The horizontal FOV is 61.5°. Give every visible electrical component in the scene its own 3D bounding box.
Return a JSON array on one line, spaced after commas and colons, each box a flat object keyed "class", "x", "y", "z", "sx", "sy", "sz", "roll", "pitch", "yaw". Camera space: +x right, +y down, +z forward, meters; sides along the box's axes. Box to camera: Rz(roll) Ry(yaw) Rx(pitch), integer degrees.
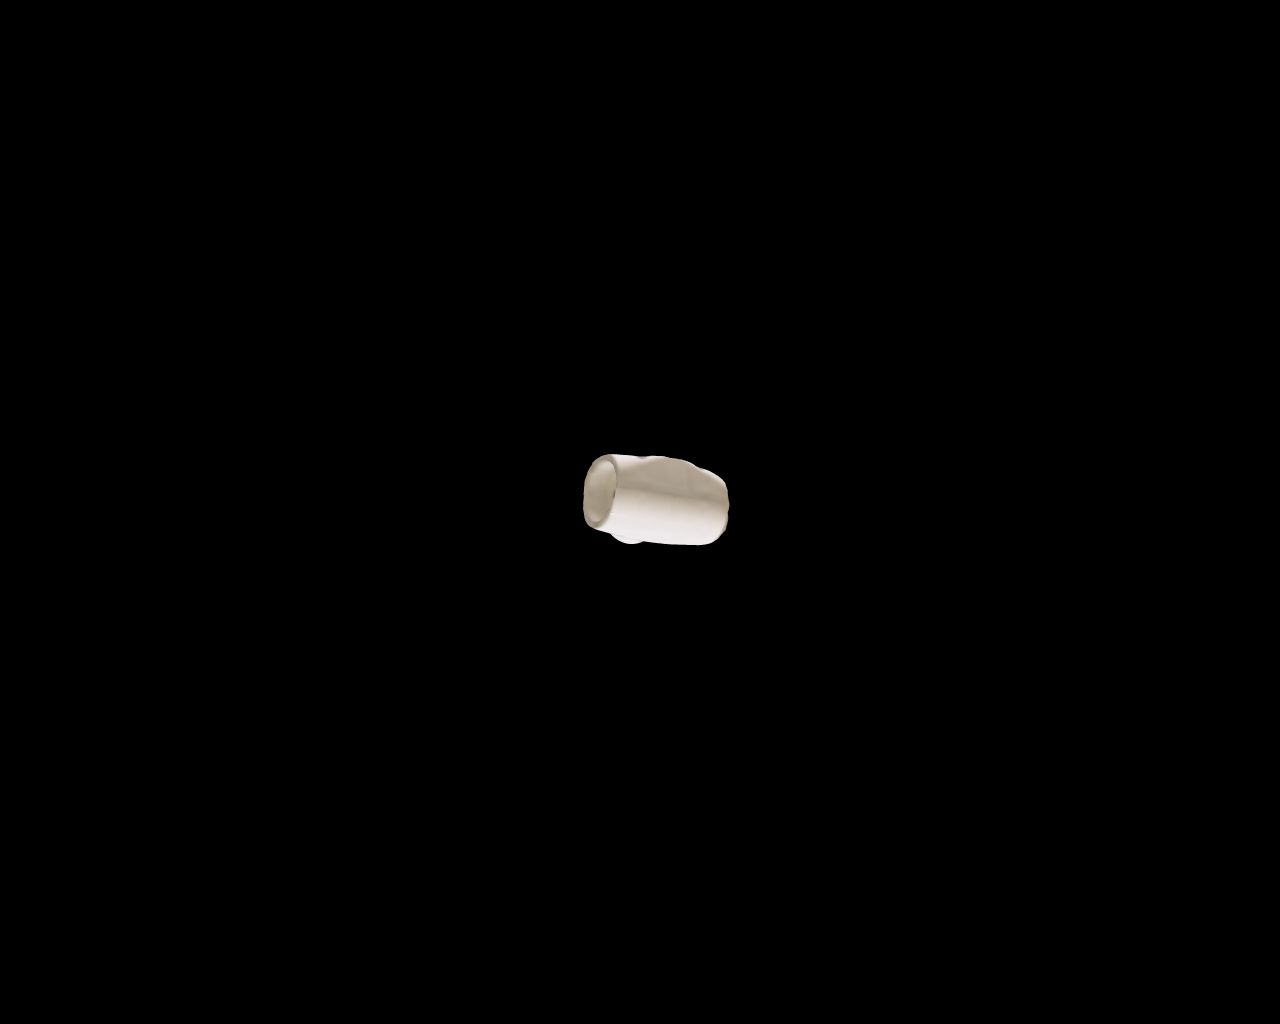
[{"class": "electrical component", "x": 0.001, "y": -0.003, "z": 0.650, "sx": 0.077, "sy": 0.044, "sz": 0.079, "roll": 9, "pitch": -19, "yaw": -29}]
